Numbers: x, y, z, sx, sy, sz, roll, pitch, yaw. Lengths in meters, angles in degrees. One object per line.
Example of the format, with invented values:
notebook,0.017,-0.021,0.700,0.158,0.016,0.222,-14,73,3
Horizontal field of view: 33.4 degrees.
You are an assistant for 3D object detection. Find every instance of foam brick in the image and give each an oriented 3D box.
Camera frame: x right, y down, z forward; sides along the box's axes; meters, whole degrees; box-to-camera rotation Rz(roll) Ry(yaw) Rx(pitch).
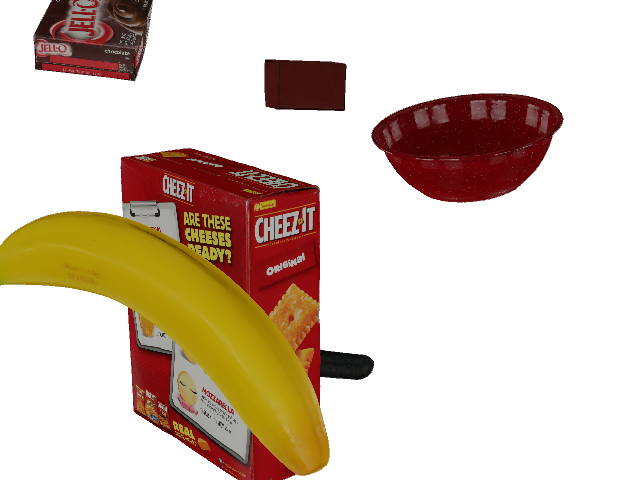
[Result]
foam brick,-0.017,-0.167,1.146,0.078,0.051,0.053,-1,12,-18

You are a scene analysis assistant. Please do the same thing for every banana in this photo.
banana,-0.073,0.033,0.481,0.198,0.070,0.037,23,13,20

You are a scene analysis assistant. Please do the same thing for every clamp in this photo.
clamp,-0.048,0.098,1.003,0.171,0.039,0.120,-7,36,-22

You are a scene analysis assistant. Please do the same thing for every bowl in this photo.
bowl,0.127,-0.075,0.915,0.162,0.055,0.162,-8,24,3

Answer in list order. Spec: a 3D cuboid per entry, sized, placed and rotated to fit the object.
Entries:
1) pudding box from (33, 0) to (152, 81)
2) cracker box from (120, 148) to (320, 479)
pudding box,-0.203,-0.188,0.964,0.090,0.039,0.113,7,33,-5
cracker box,-0.073,0.051,0.788,0.071,0.214,0.164,-14,22,-38
